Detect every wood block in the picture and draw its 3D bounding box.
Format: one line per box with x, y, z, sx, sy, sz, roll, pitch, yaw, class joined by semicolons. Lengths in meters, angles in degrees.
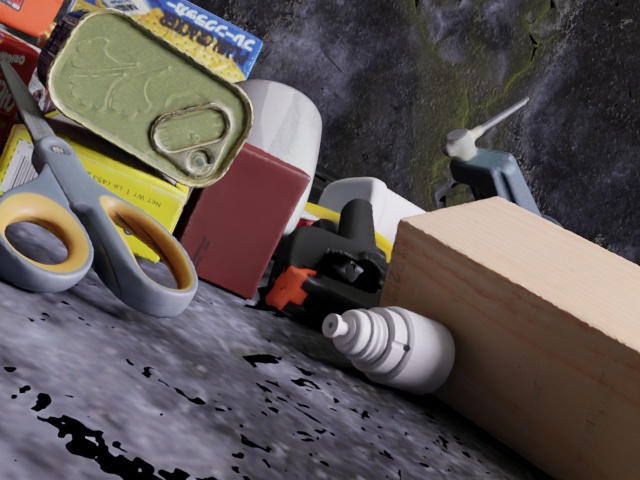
0.135;0.062;0.559;0.090;0.090;0.206;-12;33;-42;wood block

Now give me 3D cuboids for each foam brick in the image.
-0.048;-0.015;0.603;0.053;0.078;0.051;25;8;-13;foam brick

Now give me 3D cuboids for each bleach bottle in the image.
0.117;0.015;1.092;0.250;0.068;0.103;25;-12;-30;bleach bottle

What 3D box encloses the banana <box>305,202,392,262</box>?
0.009;0.000;0.945;0.197;0.037;0.070;26;-24;-37;banana

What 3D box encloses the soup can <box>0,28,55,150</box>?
-0.218;-0.104;0.674;0.102;0.068;0.068;27;6;11;soup can

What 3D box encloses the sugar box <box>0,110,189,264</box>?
-0.123;-0.037;0.614;0.093;0.048;0.176;24;5;-8;sugar box

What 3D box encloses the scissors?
-0.130;-0.032;0.470;0.096;0.016;0.202;-3;39;-50;scissors

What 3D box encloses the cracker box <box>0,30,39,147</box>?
-0.277;-0.122;0.539;0.214;0.072;0.164;26;4;13;cracker box

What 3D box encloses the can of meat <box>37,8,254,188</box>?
-0.095;-0.077;0.557;0.102;0.057;0.084;31;2;-25;can of meat

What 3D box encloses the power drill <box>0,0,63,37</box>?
-0.246;-0.182;0.639;0.188;0.057;0.184;23;3;18;power drill

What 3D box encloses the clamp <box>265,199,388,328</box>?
0.026;0.022;0.688;0.165;0.036;0.209;47;21;29;clamp

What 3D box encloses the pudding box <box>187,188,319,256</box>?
-0.059;-0.026;0.838;0.113;0.039;0.090;31;5;14;pudding box

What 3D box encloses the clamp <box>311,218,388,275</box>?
0.040;0.024;0.821;0.120;0.039;0.171;38;16;14;clamp
